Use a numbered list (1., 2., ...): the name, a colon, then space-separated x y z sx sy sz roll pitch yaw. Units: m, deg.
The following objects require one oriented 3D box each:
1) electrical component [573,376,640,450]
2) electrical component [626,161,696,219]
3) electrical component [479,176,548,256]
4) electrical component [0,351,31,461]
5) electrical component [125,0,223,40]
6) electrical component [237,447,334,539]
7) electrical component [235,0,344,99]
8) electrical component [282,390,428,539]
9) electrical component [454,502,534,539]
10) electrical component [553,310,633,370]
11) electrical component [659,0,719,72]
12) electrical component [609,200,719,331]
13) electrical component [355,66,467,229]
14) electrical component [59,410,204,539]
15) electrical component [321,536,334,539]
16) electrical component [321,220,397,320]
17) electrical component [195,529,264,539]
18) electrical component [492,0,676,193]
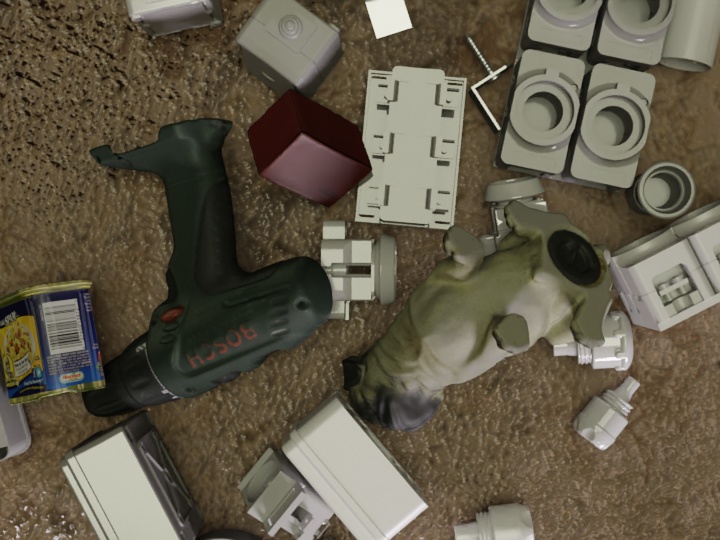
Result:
1. electrical component: 0.202 0.112 0.864 0.035 0.035 0.061 39 89 0
2. electrical component: 0.233 -0.061 0.845 0.044 0.065 0.044 0 91 1
3. electrical component: 0.126 -0.044 0.858 0.066 0.048 0.055 -10 98 1
4. electrical component: -0.319 0.103 0.863 0.078 0.057 0.113 -16 91 2
5. electrical component: -0.148 -0.223 0.835 0.062 0.096 0.061 -12 91 2
6. electrical component: -0.057 0.182 0.854 0.064 0.081 0.042 39 92 -22
7. electrical component: -0.056 -0.172 0.834 0.062 0.096 0.061 37 91 2
8. electrical component: -0.005 0.157 0.848 0.057 0.078 0.113 -40 90 -1
9. electrical component: 0.107 0.211 0.863 0.062 0.043 0.043 -7 91 2
10. electrical component: 0.185 0.058 0.859 0.062 0.048 0.048 -5 91 8
11. electrical component: 0.266 -0.202 0.853 0.043 0.043 0.081 12 91 1
12. electrical component: 0.275 -0.017 0.833 0.150 0.089 0.061 -27 90 1
13. electrical component: 0.040 -0.096 0.850 0.079 0.063 0.121 5 91 1
14. electrical component: -0.174 0.172 0.836 0.056 0.109 0.108 -28 90 -1
15. electrical component: -0.004 0.249 0.865 0.079 0.044 0.077 -34 90 1
16. electrical component: 0.000 0.000 0.855 0.057 0.058 0.078 0 91 4
17. electrical component: -0.107 0.260 0.860 0.108 0.060 0.108 0 91 1
18. electrical component: 0.178 -0.164 0.847 0.105 0.060 0.186 12 91 1
